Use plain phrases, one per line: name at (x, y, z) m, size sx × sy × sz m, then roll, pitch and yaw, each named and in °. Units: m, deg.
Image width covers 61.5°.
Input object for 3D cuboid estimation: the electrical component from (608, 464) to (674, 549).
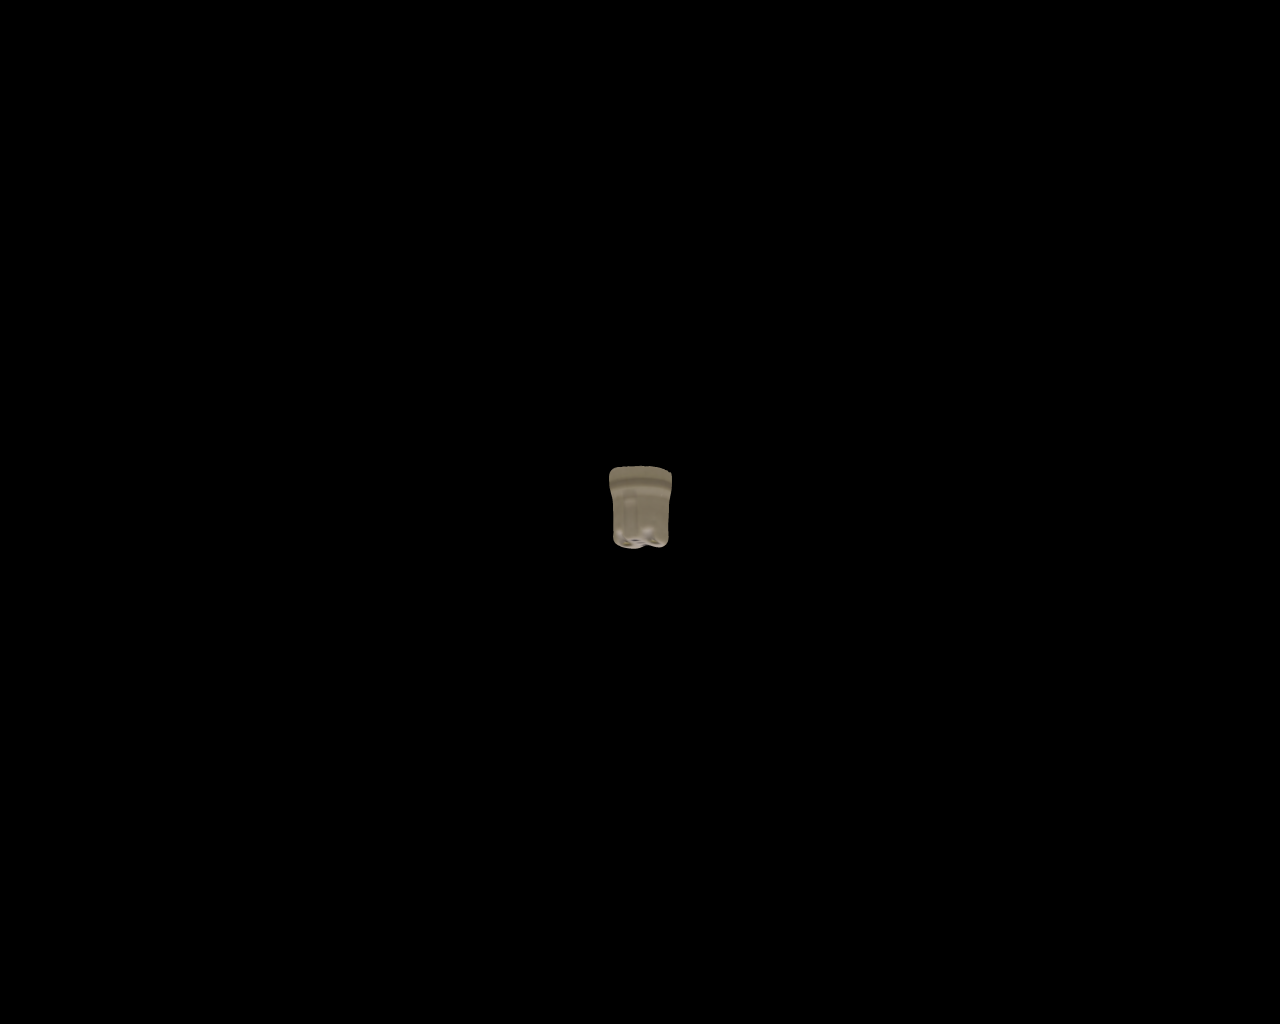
electrical component at (0.001, -0.003, 0.650) m, size 0.040 × 0.046 × 0.040 m, roll 0°, pitch -11°, yaw 0°
